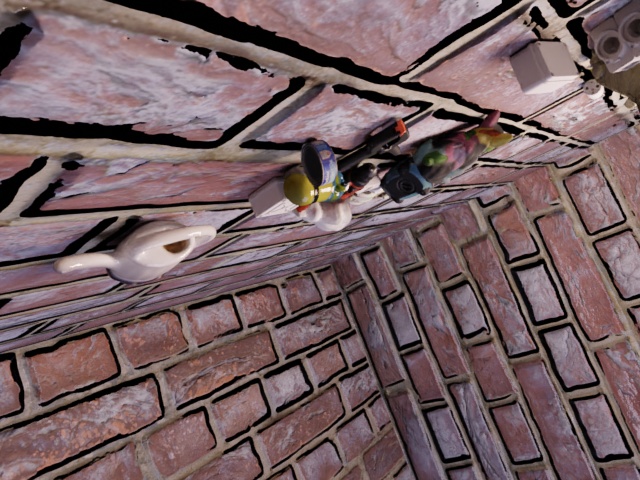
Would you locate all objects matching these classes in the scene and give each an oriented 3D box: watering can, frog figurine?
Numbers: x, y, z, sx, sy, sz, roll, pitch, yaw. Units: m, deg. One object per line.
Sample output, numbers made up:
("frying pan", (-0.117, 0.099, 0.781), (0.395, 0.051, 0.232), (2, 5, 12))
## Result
("watering can", (-0.386, 0.031, 1.069), (0.350, 0.104, 0.221), (-16, -8, -41))
("frog figurine", (0.004, -0.071, 1.407), (0.138, 0.121, 0.161), (15, 27, 39))
